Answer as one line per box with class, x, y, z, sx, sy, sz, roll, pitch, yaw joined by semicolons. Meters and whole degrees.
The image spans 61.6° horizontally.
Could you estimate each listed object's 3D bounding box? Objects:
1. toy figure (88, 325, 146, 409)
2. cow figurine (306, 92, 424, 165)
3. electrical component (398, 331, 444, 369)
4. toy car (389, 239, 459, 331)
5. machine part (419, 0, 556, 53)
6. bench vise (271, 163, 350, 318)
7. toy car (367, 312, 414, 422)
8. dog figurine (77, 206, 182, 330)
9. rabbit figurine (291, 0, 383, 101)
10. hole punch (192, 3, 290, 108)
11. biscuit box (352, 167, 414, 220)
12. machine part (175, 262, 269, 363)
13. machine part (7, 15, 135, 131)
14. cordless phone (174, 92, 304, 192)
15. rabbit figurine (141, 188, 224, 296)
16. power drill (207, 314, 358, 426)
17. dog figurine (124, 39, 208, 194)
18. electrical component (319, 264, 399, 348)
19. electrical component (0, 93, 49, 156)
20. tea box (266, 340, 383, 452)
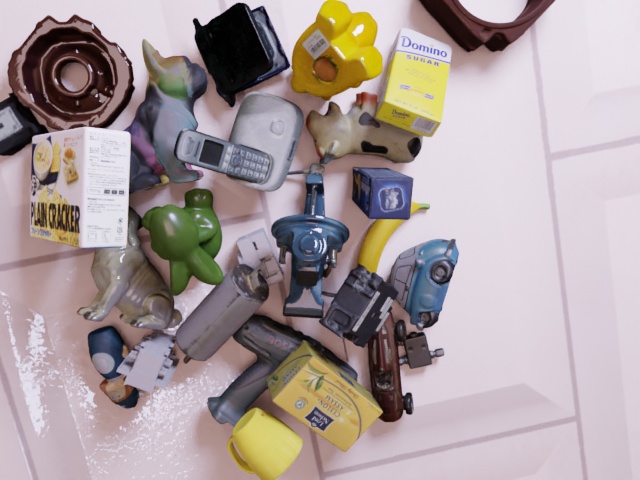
toy figure;-0.350;0.223;0.913;0.064;0.058;0.154;-6;104;36
cow figurine;0.072;-0.171;0.870;0.195;0.085;0.127;12;97;-11
electrical component;0.174;0.195;0.963;0.094;0.021;0.063;-12;100;4
toy car;0.171;0.065;0.912;0.103;0.109;0.161;20;110;15
machine part;0.270;-0.418;0.842;0.201;0.087;0.201;44;93;-11
bench vise;-0.013;-0.003;0.859;0.129;0.223;0.240;0;67;9
toy car;0.113;0.224;0.940;0.089;0.053;0.202;-3;101;17
dog figurine;-0.294;0.042;0.874;0.172;0.121;0.190;19;79;-40
rabbit figurine;0.034;-0.283;0.822;0.122;0.173;0.162;39;139;-9
hole punch;-0.120;-0.296;0.840;0.116;0.092;0.142;-18;105;28
biscuit box;0.090;-0.075;0.823;0.063;0.203;0.059;1;101;-3
machine part;-0.160;0.119;0.871;0.079;0.079;0.243;38;116;-9
machine part;-0.379;-0.252;0.833;0.179;0.056;0.179;-1;99;-6
cordless phone;-0.125;-0.160;0.808;0.184;0.089;0.146;11;101;-42
rabbit figurine;-0.216;0.003;0.817;0.121;0.170;0.159;-16;87;-1
power drill;-0.077;0.249;0.926;0.232;0.086;0.207;38;99;-11
dog figurine;-0.260;-0.187;0.830;0.192;0.108;0.219;-11;95;0
electrical component;0.068;0.109;0.865;0.058;0.134;0.115;34;86;27
electrical component;-0.501;-0.168;0.840;0.119;0.048;0.074;-34;100;2
tea box;0.007;0.255;0.877;0.169;0.068;0.098;40;91;-22
